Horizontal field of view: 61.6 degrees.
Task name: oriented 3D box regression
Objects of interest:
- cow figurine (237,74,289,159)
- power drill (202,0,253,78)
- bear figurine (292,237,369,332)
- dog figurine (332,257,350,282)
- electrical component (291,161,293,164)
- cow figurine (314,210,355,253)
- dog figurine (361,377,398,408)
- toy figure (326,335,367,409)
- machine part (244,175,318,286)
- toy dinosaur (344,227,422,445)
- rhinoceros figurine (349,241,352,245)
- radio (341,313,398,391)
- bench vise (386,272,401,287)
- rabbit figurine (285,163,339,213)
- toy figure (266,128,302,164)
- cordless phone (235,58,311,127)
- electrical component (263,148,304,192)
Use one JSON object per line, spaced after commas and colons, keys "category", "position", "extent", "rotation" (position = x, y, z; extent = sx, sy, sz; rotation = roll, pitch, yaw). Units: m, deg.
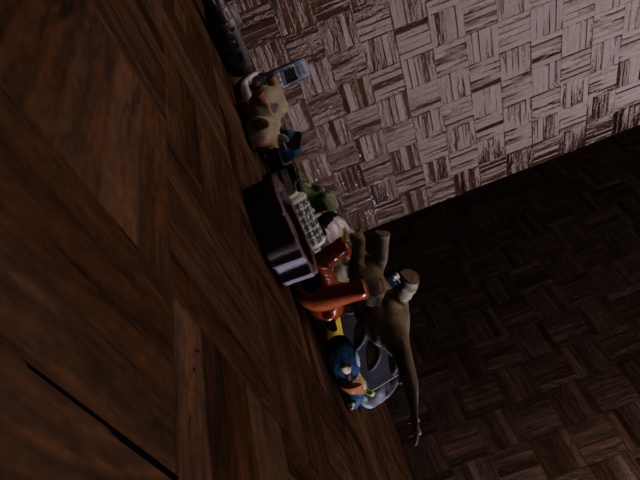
{"category": "cow figurine", "position": [-0.117, -0.264, 1.173], "extent": [0.127, 0.086, 0.195], "rotation": [56, 28, -31]}
{"category": "power drill", "position": [-0.221, -0.512, 1.249], "extent": [0.207, 0.086, 0.231], "rotation": [-114, -178, -47]}
{"category": "bear figurine", "position": [0.025, 0.091, 0.964], "extent": [0.120, 0.132, 0.195], "rotation": [68, 8, 23]}
{"category": "dog figurine", "position": [0.008, 0.065, 1.338], "extent": [0.191, 0.121, 0.172], "rotation": [44, -52, 52]}
{"category": "electrical component", "position": [-0.097, -0.187, 1.460], "extent": [0.134, 0.058, 0.115], "rotation": [63, 4, -63]}
{"category": "cow figurine", "position": [-0.002, -0.004, 1.198], "extent": [0.167, 0.068, 0.098], "rotation": [-38, 96, -45]}
{"category": "dog figurine", "position": [0.102, 0.276, 1.323], "extent": [0.219, 0.191, 0.108], "rotation": [45, -37, 5]}
{"category": "toy figure", "position": [0.055, 0.257, 1.030], "extent": [0.064, 0.058, 0.154], "rotation": [-52, 127, -56]}
{"category": "machine part", "position": [-0.059, -0.013, 0.819], "extent": [0.179, 0.056, 0.179], "rotation": [-24, 92, -87]}
{"category": "toy dinosaur", "position": [0.117, 0.136, 1.007], "extent": [0.472, 0.105, 0.198], "rotation": [-103, -165, -52]}
{"category": "rhinoceros figurine", "position": [0.048, 0.025, 1.452], "extent": [0.112, 0.073, 0.190], "rotation": [-69, 145, -42]}
{"category": "radio", "position": [0.096, 0.201, 1.172], "extent": [0.229, 0.131, 0.073], "rotation": [65, -15, 6]}
{"category": "bench vise", "position": [0.134, 0.185, 1.474], "extent": [0.224, 0.240, 0.128], "rotation": [53, 2, 16]}
{"category": "rabbit figurine", "position": [-0.052, -0.123, 1.305], "extent": [0.170, 0.121, 0.159], "rotation": [52, 4, -19]}
{"category": "toy figure", "position": [-0.092, -0.221, 1.304], "extent": [0.082, 0.089, 0.180], "rotation": [29, -4, -15]}
{"category": "cordless phone", "position": [-0.099, -0.346, 1.288], "extent": [0.089, 0.184, 0.146], "rotation": [-117, -177, -64]}
{"category": "electrical component", "position": [-0.082, -0.130, 1.135], "extent": [0.047, 0.075, 0.119], "rotation": [52, 14, -78]}
